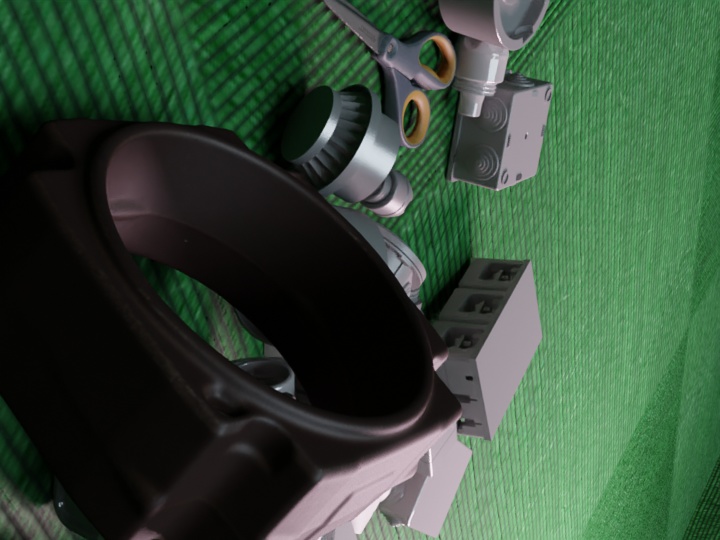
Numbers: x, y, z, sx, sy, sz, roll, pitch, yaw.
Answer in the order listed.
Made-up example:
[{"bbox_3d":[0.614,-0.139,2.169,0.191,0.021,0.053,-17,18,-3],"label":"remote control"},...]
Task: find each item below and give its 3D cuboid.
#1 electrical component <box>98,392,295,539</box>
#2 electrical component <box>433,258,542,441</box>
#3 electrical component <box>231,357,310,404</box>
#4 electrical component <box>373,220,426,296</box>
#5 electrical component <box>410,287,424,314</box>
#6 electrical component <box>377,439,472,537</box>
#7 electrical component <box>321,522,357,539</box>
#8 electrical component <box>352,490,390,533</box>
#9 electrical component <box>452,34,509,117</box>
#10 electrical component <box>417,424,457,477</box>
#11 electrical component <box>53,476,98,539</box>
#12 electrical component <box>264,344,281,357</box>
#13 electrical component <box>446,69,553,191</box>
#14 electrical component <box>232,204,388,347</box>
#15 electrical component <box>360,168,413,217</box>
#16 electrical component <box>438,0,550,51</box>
[{"bbox_3d":[-0.084,0.104,0.550,0.100,0.048,0.099,-9,114,-60],"label":"electrical component"},{"bbox_3d":[0.105,0.066,0.954,0.150,0.062,0.089,-53,138,-47],"label":"electrical component"},{"bbox_3d":[-0.059,0.089,0.649,0.108,0.108,0.060,-30,126,-52],"label":"electrical component"},{"bbox_3d":[0.000,0.000,0.729,0.051,0.080,0.080,-56,150,-16],"label":"electrical component"},{"bbox_3d":[0.031,0.032,0.846,0.040,0.040,0.078,-19,123,-57],"label":"electrical component"},{"bbox_3d":[0.053,0.188,0.976,0.099,0.048,0.100,-66,152,-11],"label":"electrical component"},{"bbox_3d":[-0.038,0.227,0.785,0.108,0.056,0.108,77,14,-45],"label":"electrical component"},{"bbox_3d":[0.002,0.171,0.878,0.079,0.043,0.077,32,78,-63],"label":"electrical component"},{"bbox_3d":[0.091,-0.151,0.838,0.043,0.043,0.062,-22,126,-56],"label":"electrical component"},{"bbox_3d":[0.040,0.120,0.891,0.047,0.066,0.076,-48,145,-38],"label":"electrical component"},{"bbox_3d":[-0.125,0.094,0.584,0.059,0.054,0.095,-23,126,-55],"label":"electrical component"},{"bbox_3d":[-0.028,0.060,0.739,0.058,0.057,0.078,-32,133,-51],"label":"electrical component"},{"bbox_3d":[0.120,-0.118,0.906,0.100,0.048,0.099,-24,127,-55],"label":"electrical component"},{"bbox_3d":[-0.030,0.005,0.660,0.064,0.099,0.099,18,91,-57],"label":"electrical component"},{"bbox_3d":[0.012,-0.059,0.761,0.061,0.035,0.035,23,86,-61],"label":"electrical component"},{"bbox_3d":[0.096,-0.220,0.785,0.108,0.060,0.108,-40,139,-46],"label":"electrical component"}]
